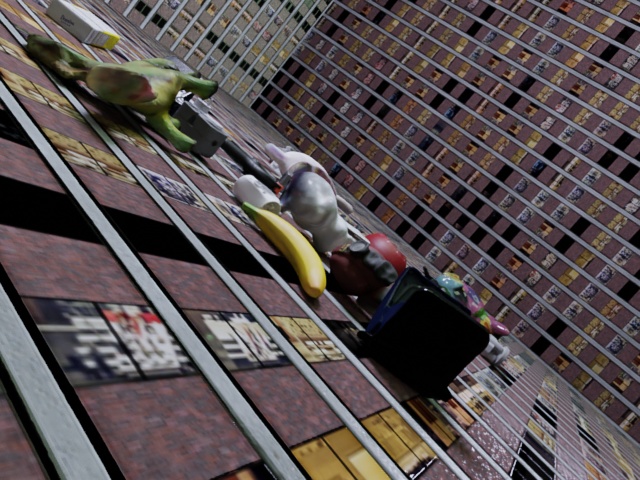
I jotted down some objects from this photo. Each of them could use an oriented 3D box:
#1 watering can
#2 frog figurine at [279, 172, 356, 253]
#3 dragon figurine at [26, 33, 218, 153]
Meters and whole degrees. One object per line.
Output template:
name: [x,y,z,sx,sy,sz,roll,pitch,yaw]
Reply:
watering can: [-0.008,-0.149,1.424,0.344,0.103,0.228,36,10,-24]
frog figurine: [0.003,-0.046,0.918,0.159,0.124,0.136,27,-10,-7]
dragon figurine: [-0.300,-0.248,0.764,0.241,0.121,0.416,22,10,-40]
